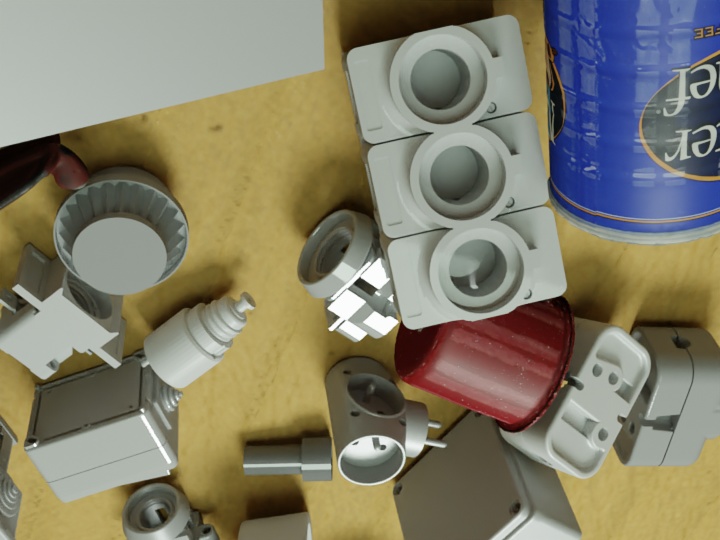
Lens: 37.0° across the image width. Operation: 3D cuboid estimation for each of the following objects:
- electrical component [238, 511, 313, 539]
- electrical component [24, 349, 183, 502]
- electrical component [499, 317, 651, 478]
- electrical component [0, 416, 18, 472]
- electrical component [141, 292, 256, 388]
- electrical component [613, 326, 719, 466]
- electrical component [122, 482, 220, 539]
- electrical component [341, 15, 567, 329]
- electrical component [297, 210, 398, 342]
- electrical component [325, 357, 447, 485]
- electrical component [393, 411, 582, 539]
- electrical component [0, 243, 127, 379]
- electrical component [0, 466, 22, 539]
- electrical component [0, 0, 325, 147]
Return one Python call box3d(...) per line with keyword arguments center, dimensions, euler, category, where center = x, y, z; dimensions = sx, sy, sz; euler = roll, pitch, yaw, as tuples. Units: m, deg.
box3d(center=(-0.065, 0.227, 0.762), dimensions=(0.060, 0.108, 0.108), euler=(-2, 124, 0), category="electrical component")
box3d(center=(-0.155, 0.100, 0.686), dimensions=(0.096, 0.061, 0.061), euler=(-18, 125, 4), category="electrical component")
box3d(center=(0.137, 0.080, 0.703), dimensions=(0.054, 0.059, 0.095), euler=(37, 77, -28), category="electrical component")
box3d(center=(-0.306, 0.078, 0.649), dimensions=(0.105, 0.060, 0.186), euler=(-20, 125, 5), category="electrical component")
box3d(center=(-0.098, 0.040, 0.667), dimensions=(0.078, 0.040, 0.040), euler=(-36, 122, 15), category="electrical component")
box3d(center=(0.214, 0.087, 0.739), dimensions=(0.059, 0.053, 0.095), euler=(2, 123, -10), category="electrical component")
box3d(center=(-0.138, 0.182, 0.756), dimensions=(0.066, 0.048, 0.055), euler=(-14, 132, 1), category="electrical component")
box3d(center=(0.050, -0.053, 0.578), dimensions=(0.089, 0.061, 0.150), euler=(-13, 100, -2), category="electrical component")
box3d(center=(0.000, 0.000, 0.646), dimensions=(0.057, 0.058, 0.078), euler=(34, 113, -30), category="electrical component")
box3d(center=(0.019, 0.101, 0.704), dimensions=(0.079, 0.077, 0.044), euler=(13, 121, -17), category="electrical component")
box3d(center=(0.084, 0.166, 0.740), dimensions=(0.056, 0.108, 0.108), euler=(30, 115, -28), category="electrical component")
box3d(center=(-0.182, 0.028, 0.646), dimensions=(0.064, 0.042, 0.081), euler=(-34, 122, 18), category="electrical component")
box3d(center=(-0.257, 0.135, 0.626), dimensions=(0.100, 0.048, 0.099), euler=(-21, 125, 5), category="electrical component")
box3d(center=(-0.114, -0.133, 0.500), dimensions=(0.186, 0.060, 0.105), euler=(-18, 128, -24), category="electrical component")
